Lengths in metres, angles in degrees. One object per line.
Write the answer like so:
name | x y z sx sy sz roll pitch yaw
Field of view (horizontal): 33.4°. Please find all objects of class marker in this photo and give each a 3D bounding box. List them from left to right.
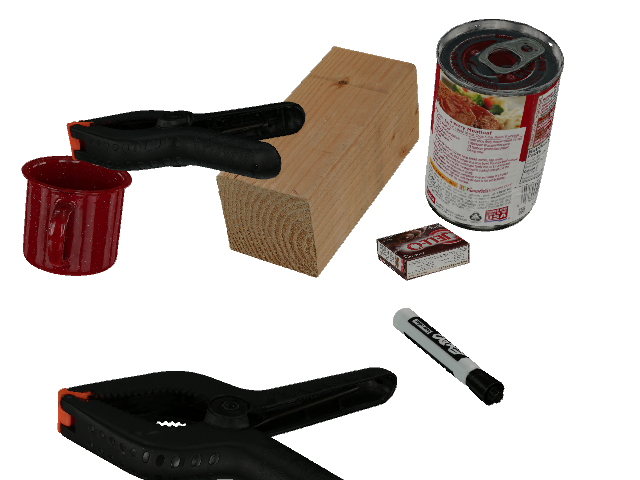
marker | 0.093 0.084 0.783 0.020 0.020 0.121 0 24 -32

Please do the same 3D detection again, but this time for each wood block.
wood block | 0.004 -0.075 0.951 0.091 0.090 0.205 17 48 24

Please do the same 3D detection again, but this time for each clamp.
clamp | -0.093 -0.076 0.770 0.172 0.039 0.120 6 19 16
clamp | -0.048 0.109 0.634 0.210 0.036 0.164 9 22 7

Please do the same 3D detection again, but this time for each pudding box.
pudding box | 0.154 0.016 1.598 0.113 0.039 0.090 -16 26 -20

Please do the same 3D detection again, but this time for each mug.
mug | -0.214 -0.016 0.918 0.093 0.081 0.117 8 21 -6

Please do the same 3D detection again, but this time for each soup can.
soup can | 0.096 -0.063 0.604 0.068 0.102 0.068 0 45 0
